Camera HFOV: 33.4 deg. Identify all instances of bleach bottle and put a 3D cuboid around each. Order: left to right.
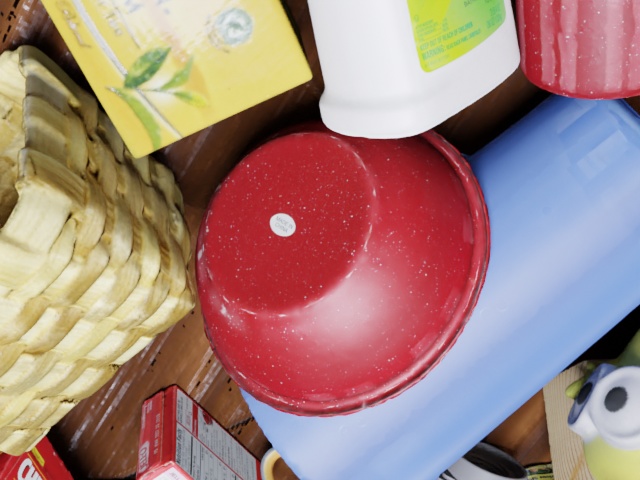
[{"bbox_3d":[0.021,-0.177,0.454,0.102,0.068,0.251,-34,121,-35],"label":"bleach bottle"}]

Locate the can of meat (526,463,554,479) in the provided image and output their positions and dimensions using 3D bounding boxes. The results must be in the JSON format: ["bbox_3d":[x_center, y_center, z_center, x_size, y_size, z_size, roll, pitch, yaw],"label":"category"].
[{"bbox_3d":[0.176,0.188,0.684,0.102,0.084,0.057,-3,119,-4],"label":"can of meat"}]

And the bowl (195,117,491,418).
[{"bbox_3d":[-0.003,0.001,0.513,0.162,0.162,0.055,-34,147,13],"label":"bowl"}]

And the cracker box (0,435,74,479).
[{"bbox_3d":[-0.229,0.202,0.635,0.214,0.072,0.164,-15,119,19],"label":"cracker box"}]

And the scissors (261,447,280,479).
[{"bbox_3d":[0.057,0.170,0.635,0.202,0.016,0.096,30,86,18],"label":"scissors"}]

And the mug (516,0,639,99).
[{"bbox_3d":[0.145,-0.118,0.499,0.117,0.093,0.081,6,127,21],"label":"mug"}]

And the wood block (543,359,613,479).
[{"bbox_3d":[0.249,0.116,0.628,0.206,0.091,0.090,-2,76,-5],"label":"wood block"}]

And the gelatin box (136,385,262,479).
[{"bbox_3d":[-0.071,0.140,0.638,0.030,0.073,0.089,-35,117,14],"label":"gelatin box"}]

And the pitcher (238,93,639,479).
[{"bbox_3d":[0.073,0.021,0.564,0.243,0.145,0.149,-41,127,12],"label":"pitcher"}]
